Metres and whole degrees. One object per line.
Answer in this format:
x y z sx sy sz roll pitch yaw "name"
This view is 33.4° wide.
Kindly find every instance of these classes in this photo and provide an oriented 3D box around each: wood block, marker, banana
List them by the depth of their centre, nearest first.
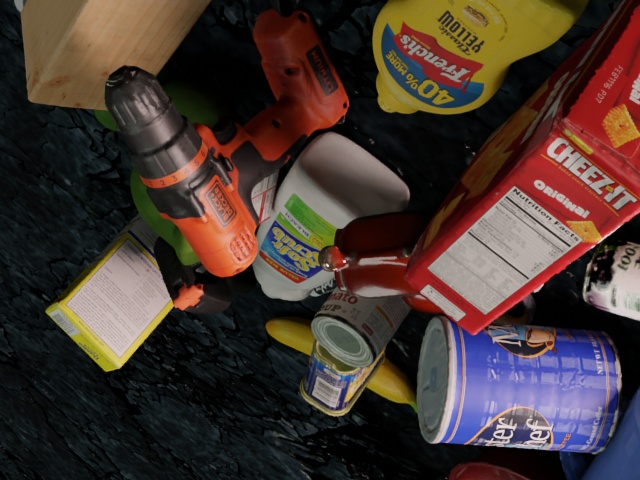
-0.152 -0.189 0.810 0.206 0.090 0.091 -39 56 50 "wood block"
0.010 0.043 1.063 0.020 0.020 0.121 48 148 -14 "marker"
0.024 0.127 1.138 0.198 0.037 0.070 29 147 16 "banana"

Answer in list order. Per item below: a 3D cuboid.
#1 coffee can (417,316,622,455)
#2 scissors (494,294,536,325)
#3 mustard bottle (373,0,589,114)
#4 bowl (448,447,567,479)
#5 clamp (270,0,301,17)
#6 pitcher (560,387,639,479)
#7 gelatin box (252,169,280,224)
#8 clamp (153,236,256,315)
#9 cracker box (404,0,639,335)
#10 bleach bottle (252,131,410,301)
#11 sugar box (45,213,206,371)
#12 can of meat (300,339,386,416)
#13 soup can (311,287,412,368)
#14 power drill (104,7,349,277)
0.158 0.118 0.869 0.140 0.103 0.103 5 147 -7 "coffee can"
0.173 0.096 0.965 0.096 0.016 0.201 0 132 46 "scissors"
0.088 -0.136 0.715 0.096 0.058 0.192 39 149 -6 "mustard bottle"
0.215 0.262 1.094 0.162 0.055 0.162 27 147 19 "bowl"
-0.018 -0.229 0.724 0.120 0.039 0.171 6 135 41 "clamp"
0.281 0.204 0.900 0.149 0.145 0.243 17 141 11 "pitcher"
-0.071 -0.041 0.894 0.030 0.089 0.073 28 125 24 "gelatin box"
-0.129 0.013 1.053 0.164 0.036 0.210 48 -170 -8 "clamp"
0.149 -0.054 0.655 0.072 0.164 0.214 37 149 0 "cracker box"
-0.006 0.001 0.986 0.102 0.068 0.251 39 151 4 "bleach bottle"
-0.194 0.043 1.123 0.093 0.176 0.048 49 145 -15 "sugar box"
0.029 0.110 1.052 0.057 0.102 0.084 31 146 13 "can of meat"
0.046 0.057 0.963 0.068 0.102 0.068 27 147 19 "soup can"
-0.065 -0.094 0.805 0.057 0.187 0.184 11 141 40 "power drill"
